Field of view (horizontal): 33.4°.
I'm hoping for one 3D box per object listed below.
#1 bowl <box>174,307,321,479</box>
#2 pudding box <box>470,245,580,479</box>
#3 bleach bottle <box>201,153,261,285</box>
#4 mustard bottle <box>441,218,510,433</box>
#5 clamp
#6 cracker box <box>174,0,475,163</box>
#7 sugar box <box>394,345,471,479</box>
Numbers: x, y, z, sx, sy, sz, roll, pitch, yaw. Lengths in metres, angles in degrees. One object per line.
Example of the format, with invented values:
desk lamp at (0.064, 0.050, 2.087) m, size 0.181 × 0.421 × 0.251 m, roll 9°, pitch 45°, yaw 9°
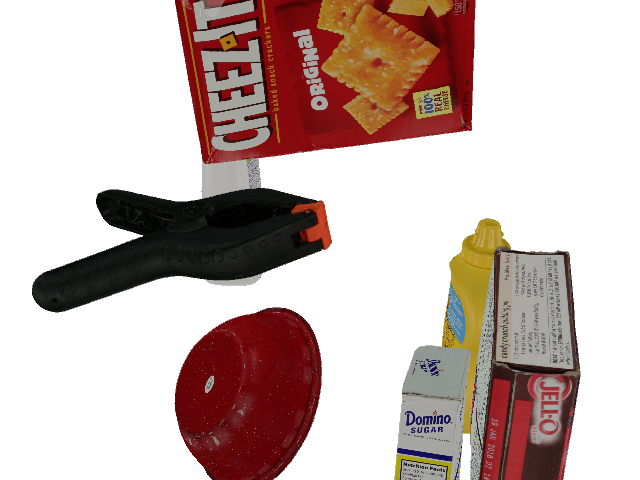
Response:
bowl at (-0.073, 0.126, 0.893) m, size 0.055 × 0.162 × 0.162 m, roll 25°, pitch -16°, yaw -37°
pudding box at (0.088, 0.065, 0.467) m, size 0.039 × 0.090 × 0.113 m, roll 6°, pitch 25°, yaw 6°
bleach bottle at (-0.092, -0.084, 1.082) m, size 0.068 × 0.251 × 0.102 m, roll 1°, pitch 27°, yaw 3°
mustard bottle at (0.137, 0.069, 0.939) m, size 0.058 × 0.192 × 0.096 m, roll 2°, pitch 29°, yaw -1°
clamp at (-0.082, 0.003, 0.627) m, size 0.172 × 0.039 × 0.120 m, roll -3°, pitch 36°, yaw 23°
cracker box at (0.006, -0.148, 0.790) m, size 0.213 × 0.164 × 0.072 m, roll -8°, pitch 44°, yaw -3°
sugar box at (0.074, 0.170, 0.743) m, size 0.048 × 0.176 × 0.093 m, roll 4°, pitch 15°, yaw 11°
